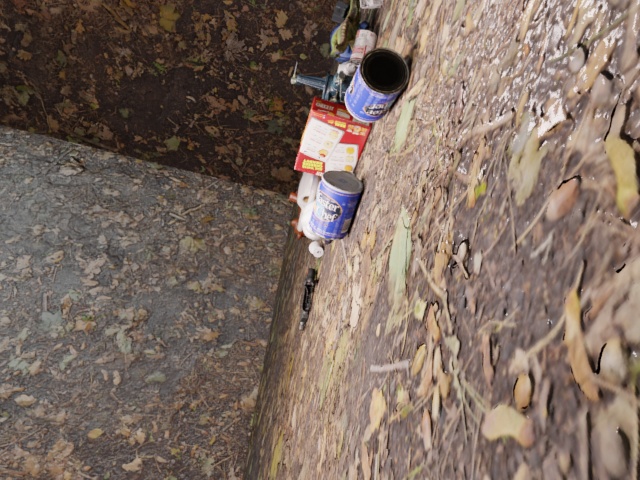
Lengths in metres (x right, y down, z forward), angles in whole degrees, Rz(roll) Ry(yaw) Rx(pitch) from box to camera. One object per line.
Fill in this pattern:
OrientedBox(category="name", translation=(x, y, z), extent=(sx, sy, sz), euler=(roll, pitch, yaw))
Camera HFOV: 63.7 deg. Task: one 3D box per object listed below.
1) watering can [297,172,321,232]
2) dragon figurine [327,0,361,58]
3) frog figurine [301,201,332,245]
OrientedBox(category="watering can", translation=(-0.046, -0.185, 2.161), extent=(0.341, 0.104, 0.229), euler=(118, 166, -63))
OrientedBox(category="dragon figurine", translation=(0.095, -0.729, 1.720), extent=(0.415, 0.122, 0.240), euler=(-65, -20, -73))
OrientedBox(category="frog figurine", translation=(0.004, -0.074, 1.471), extent=(0.139, 0.123, 0.156), euler=(-58, -12, -20))
